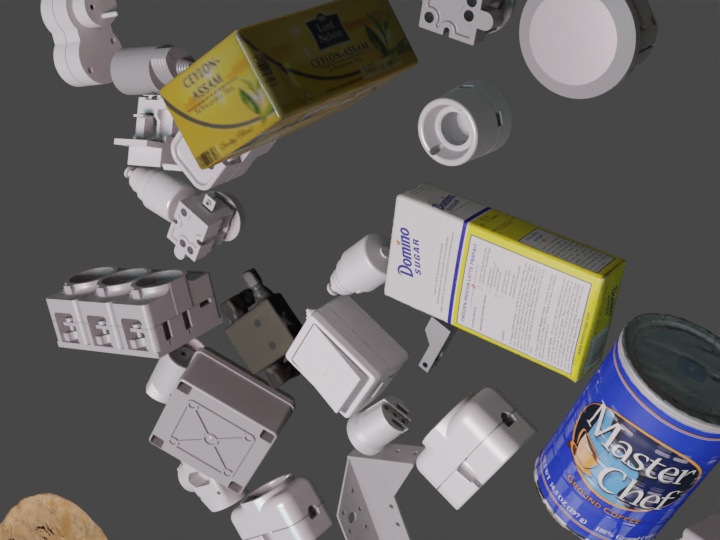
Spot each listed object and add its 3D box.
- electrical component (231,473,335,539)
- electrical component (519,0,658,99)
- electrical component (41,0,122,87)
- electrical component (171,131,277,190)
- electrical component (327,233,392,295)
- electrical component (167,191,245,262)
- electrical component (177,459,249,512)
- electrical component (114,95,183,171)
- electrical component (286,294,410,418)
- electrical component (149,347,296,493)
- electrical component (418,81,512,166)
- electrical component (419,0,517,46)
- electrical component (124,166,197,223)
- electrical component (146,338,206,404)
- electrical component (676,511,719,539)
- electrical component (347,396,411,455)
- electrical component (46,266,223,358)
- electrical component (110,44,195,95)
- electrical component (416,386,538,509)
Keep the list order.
[{"bbox_3d":[-0.079,0.242,1.063,0.095,0.054,0.059,-27,92,42],"label":"electrical component"},{"bbox_3d":[0.149,-0.155,0.698,0.080,0.051,0.080,17,120,32],"label":"electrical component"},{"bbox_3d":[-0.245,-0.236,0.969,0.074,0.052,0.138,2,112,37],"label":"electrical component"},{"bbox_3d":[-0.109,-0.118,0.913,0.053,0.059,0.095,51,132,7],"label":"electrical component"},{"bbox_3d":[0.000,0.000,0.895,0.078,0.040,0.040,-35,87,43],"label":"electrical component"},{"bbox_3d":[-0.137,-0.044,0.972,0.048,0.055,0.066,41,130,16],"label":"electrical component"},{"bbox_3d":[-0.163,0.210,1.121,0.079,0.043,0.077,-23,95,43],"label":"electrical component"},{"bbox_3d":[-0.172,-0.121,0.956,0.042,0.081,0.063,9,93,35],"label":"electrical component"},{"bbox_3d":[-0.018,0.070,0.929,0.096,0.061,0.061,44,131,14],"label":"electrical component"},{"bbox_3d":[-0.133,0.145,1.038,0.109,0.056,0.108,31,129,-1],"label":"electrical component"},{"bbox_3d":[0.075,-0.105,0.781,0.055,0.047,0.055,17,120,32],"label":"electrical component"},{"bbox_3d":[0.076,-0.183,0.738,0.066,0.055,0.048,26,125,27],"label":"electrical component"},{"bbox_3d":[-0.189,-0.075,1.009,0.078,0.040,0.040,31,127,23],"label":"electrical component"},{"bbox_3d":[-0.188,0.107,1.092,0.043,0.043,0.081,44,131,13],"label":"electrical component"},{"bbox_3d":[0.265,0.244,0.785,0.063,0.079,0.121,32,130,51],"label":"electrical component"},{"bbox_3d":[0.017,0.136,0.947,0.046,0.040,0.040,-39,85,37],"label":"electrical component"},{"bbox_3d":[-0.224,0.035,1.055,0.150,0.089,0.061,2,112,38],"label":"electrical component"},{"bbox_3d":[-0.177,-0.177,0.949,0.081,0.043,0.043,5,114,37],"label":"electrical component"},{"bbox_3d":[0.092,0.143,0.881,0.059,0.054,0.095,45,131,13],"label":"electrical component"}]
